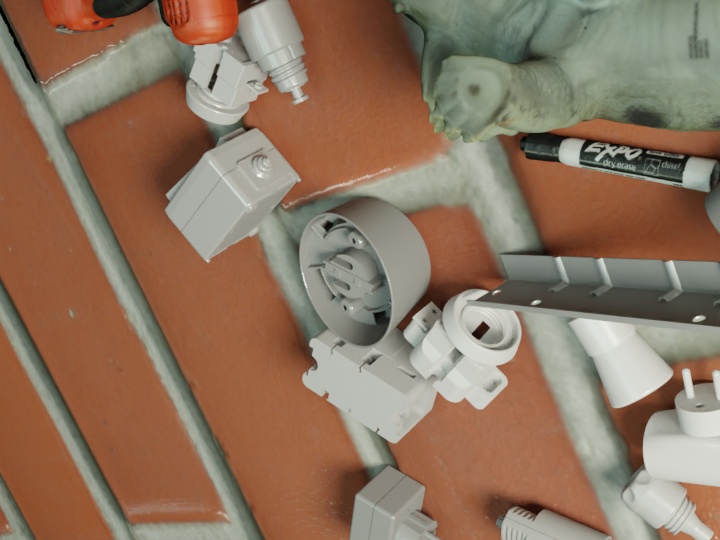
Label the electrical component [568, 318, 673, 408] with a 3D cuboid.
[{"bbox_3d":[0.162,0.049,0.681,0.044,0.044,0.065,-35,85,45],"label":"electrical component"}]

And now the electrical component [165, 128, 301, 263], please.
[{"bbox_3d":[-0.096,-0.063,0.808,0.061,0.062,0.096,50,135,4],"label":"electrical component"}]

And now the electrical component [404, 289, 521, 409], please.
[{"bbox_3d":[0.075,0.050,0.740,0.078,0.058,0.057,45,137,10],"label":"electrical component"}]

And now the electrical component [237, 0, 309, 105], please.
[{"bbox_3d":[-0.057,-0.152,0.740,0.040,0.040,0.078,-14,105,43],"label":"electrical component"}]

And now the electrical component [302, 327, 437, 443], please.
[{"bbox_3d":[0.011,0.077,0.807,0.089,0.056,0.050,31,130,22],"label":"electrical component"}]

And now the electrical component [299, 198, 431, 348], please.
[{"bbox_3d":[0.000,0.000,0.766,0.099,0.064,0.099,19,126,30],"label":"electrical component"}]

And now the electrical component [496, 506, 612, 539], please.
[{"bbox_3d":[0.137,0.198,0.785,0.081,0.043,0.043,19,125,30],"label":"electrical component"}]

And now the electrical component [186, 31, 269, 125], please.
[{"bbox_3d":[-0.098,-0.139,0.778,0.066,0.048,0.055,39,125,15],"label":"electrical component"}]

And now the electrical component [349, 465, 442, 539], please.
[{"bbox_3d":[0.037,0.210,0.870,0.077,0.047,0.065,26,128,26],"label":"electrical component"}]

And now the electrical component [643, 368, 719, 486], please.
[{"bbox_3d":[0.216,0.096,0.662,0.077,0.043,0.079,0,114,39],"label":"electrical component"}]

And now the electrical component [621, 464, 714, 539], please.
[{"bbox_3d":[0.206,0.158,0.713,0.061,0.035,0.035,38,133,12],"label":"electrical component"}]

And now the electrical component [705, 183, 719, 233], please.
[{"bbox_3d":[0.222,-0.038,0.574,0.055,0.055,0.047,44,130,10],"label":"electrical component"}]
